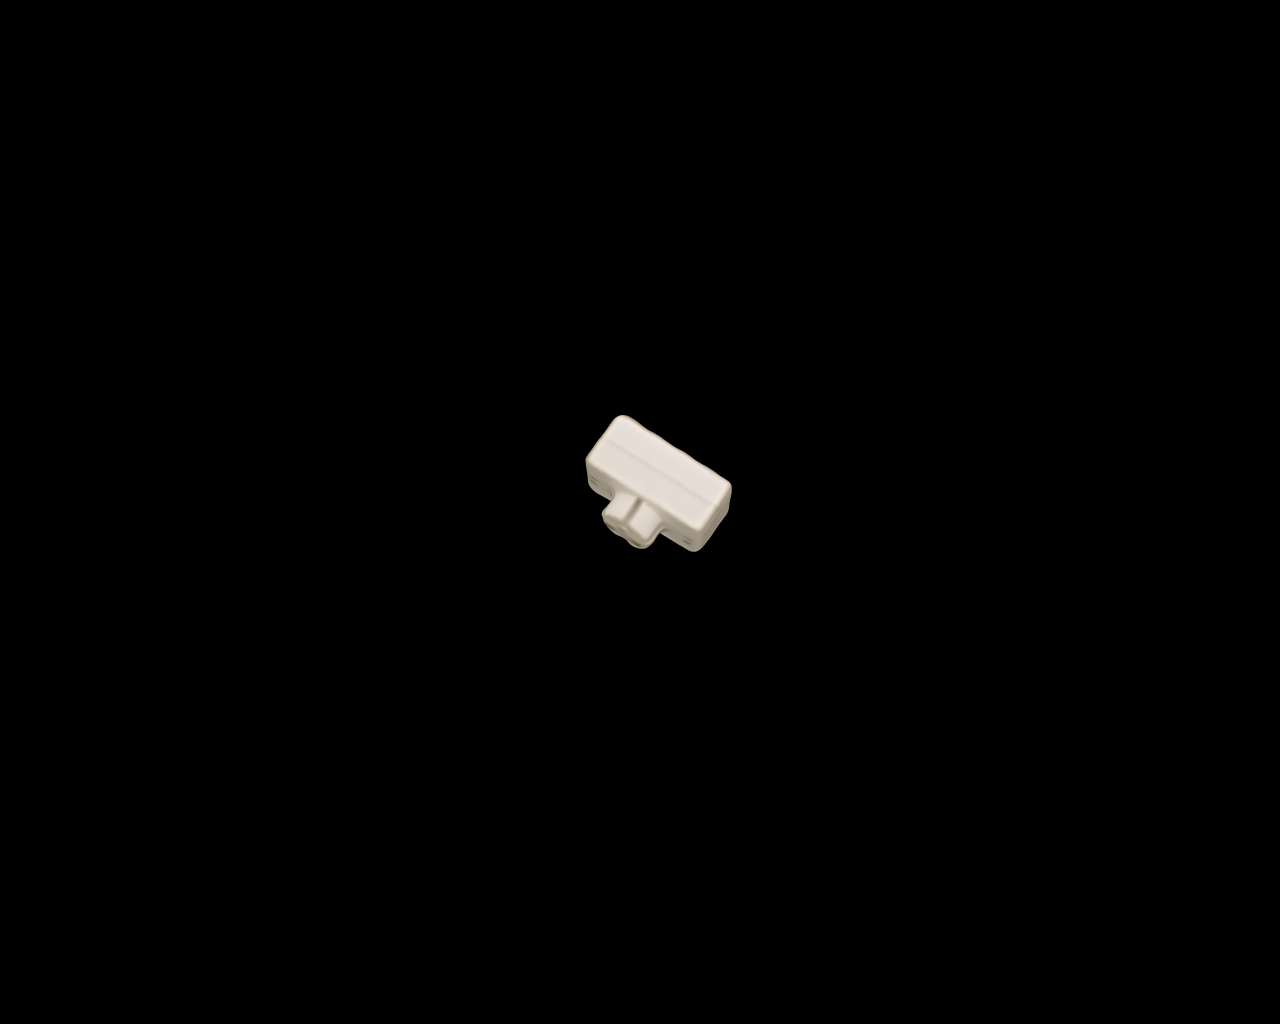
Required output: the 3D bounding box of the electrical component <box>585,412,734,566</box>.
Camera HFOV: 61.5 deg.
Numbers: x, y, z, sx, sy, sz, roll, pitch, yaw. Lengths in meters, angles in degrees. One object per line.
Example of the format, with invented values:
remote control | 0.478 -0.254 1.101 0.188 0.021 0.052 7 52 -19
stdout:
electrical component | 0.001 -0.003 0.650 0.083 0.076 0.047 33 -16 11
